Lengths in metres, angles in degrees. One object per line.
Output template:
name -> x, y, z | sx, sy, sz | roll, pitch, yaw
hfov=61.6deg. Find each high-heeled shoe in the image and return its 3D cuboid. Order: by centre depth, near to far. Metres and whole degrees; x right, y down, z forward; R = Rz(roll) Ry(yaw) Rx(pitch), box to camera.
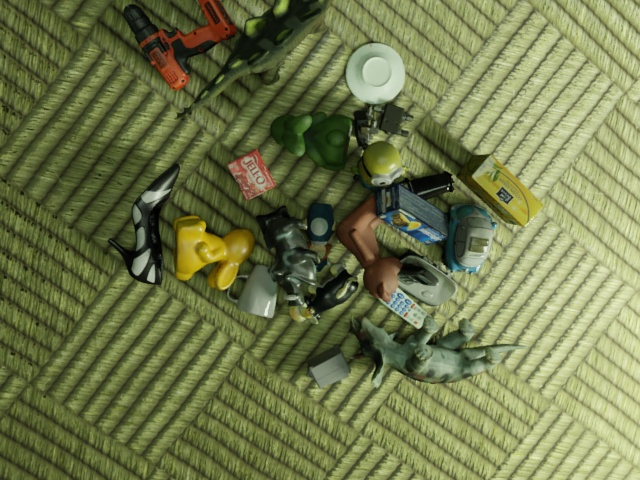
high-heeled shoe -> -0.331, -0.027, 1.126 | 0.145, 0.086, 0.248 | 39, 95, -12

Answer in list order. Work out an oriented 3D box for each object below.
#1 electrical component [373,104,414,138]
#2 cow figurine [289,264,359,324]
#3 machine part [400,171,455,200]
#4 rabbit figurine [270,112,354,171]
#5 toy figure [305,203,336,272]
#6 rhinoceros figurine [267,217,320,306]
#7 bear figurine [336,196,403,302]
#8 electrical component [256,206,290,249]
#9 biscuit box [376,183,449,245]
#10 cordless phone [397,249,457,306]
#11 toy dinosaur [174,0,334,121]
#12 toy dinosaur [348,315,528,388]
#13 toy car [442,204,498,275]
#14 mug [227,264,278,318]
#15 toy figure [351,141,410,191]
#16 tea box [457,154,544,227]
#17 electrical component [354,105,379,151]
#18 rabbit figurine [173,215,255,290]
electrical component -> 0.157, -0.263, 1.181 | 0.094, 0.021, 0.063 | 16, 95, -8
cow figurine -> 0.010, 0.128, 1.168 | 0.167, 0.098, 0.068 | -39, 105, -1
machine part -> 0.232, -0.111, 1.199 | 0.139, 0.039, 0.084 | -21, 90, -2
rabbit figurine -> -0.027, -0.209, 1.116 | 0.170, 0.159, 0.121 | 12, 105, 8
toy figure -> -0.004, -0.004, 1.175 | 0.064, 0.058, 0.154 | 8, 98, 31
rhinoceros figurine -> -0.056, 0.043, 1.113 | 0.112, 0.073, 0.190 | -14, 94, -4
bear figurine -> 0.123, 0.026, 1.135 | 0.132, 0.120, 0.196 | -36, 72, 4
electrical component -> -0.086, -0.009, 1.167 | 0.075, 0.048, 0.119 | -24, 98, -3
biscuit box -> 0.198, -0.050, 1.130 | 0.202, 0.059, 0.063 | 24, 58, -43
cordless phone -> 0.237, 0.087, 1.145 | 0.146, 0.184, 0.088 | 34, 87, -8
toy dinosaur -> -0.103, -0.387, 1.053 | 0.105, 0.198, 0.471 | 44, 88, -6
toy dinosaur -> 0.255, 0.264, 1.197 | 0.405, 0.192, 0.131 | 15, 50, -20
toy car -> 0.331, 0.000, 1.188 | 0.109, 0.103, 0.161 | 8, 93, -6
mug -> -0.140, 0.104, 1.163 | 0.110, 0.081, 0.107 | 17, 82, -2
toy figure -> 0.114, -0.150, 1.110 | 0.082, 0.180, 0.089 | -42, 96, -3
tea box -> 0.396, -0.110, 1.186 | 0.169, 0.098, 0.068 | 42, 91, -10
electrical component -> 0.098, -0.242, 1.143 | 0.045, 0.102, 0.078 | -9, 119, 1
rabbit figurine -> -0.218, 0.024, 1.126 | 0.173, 0.122, 0.162 | -6, 89, -25
